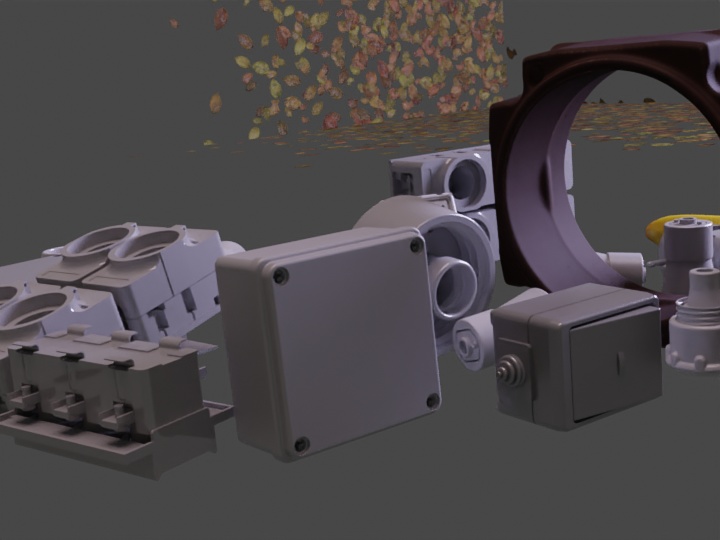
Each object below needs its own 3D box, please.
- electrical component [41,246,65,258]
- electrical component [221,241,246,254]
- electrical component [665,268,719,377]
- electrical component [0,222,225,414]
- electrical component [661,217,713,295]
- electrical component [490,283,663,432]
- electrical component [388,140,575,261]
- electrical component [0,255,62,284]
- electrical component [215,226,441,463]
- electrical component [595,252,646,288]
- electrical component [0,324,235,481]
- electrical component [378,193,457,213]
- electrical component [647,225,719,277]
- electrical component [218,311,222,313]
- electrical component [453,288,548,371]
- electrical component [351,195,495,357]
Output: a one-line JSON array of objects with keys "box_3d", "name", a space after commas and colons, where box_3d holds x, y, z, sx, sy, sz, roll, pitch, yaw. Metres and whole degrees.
[{"box_3d": [-0.263, 0.008, 0.974, 0.066, 0.055, 0.048, -10, 13, -25], "name": "electrical component"}, {"box_3d": [-0.126, 0.000, 0.984, 0.045, 0.045, 0.055, -4, 12, 3], "name": "electrical component"}, {"box_3d": [0.207, 0.030, 0.642, 0.048, 0.062, 0.048, -5, 11, 1], "name": "electrical component"}, {"box_3d": [-0.187, 0.028, 0.721, 0.105, 0.060, 0.186, 5, 29, 40], "name": "electrical component"}, {"box_3d": [0.245, -0.006, 0.800, 0.044, 0.065, 0.044, -5, 11, 1], "name": "electrical component"}, {"box_3d": [0.118, 0.048, 0.593, 0.096, 0.061, 0.061, -13, 14, -34], "name": "electrical component"}, {"box_3d": [0.124, -0.064, 1.041, 0.186, 0.105, 0.060, -12, 14, -32], "name": "electrical component"}, {"box_3d": [-0.259, 0.028, 0.875, 0.109, 0.056, 0.109, 6, 16, 43], "name": "electrical component"}, {"box_3d": [-0.016, 0.037, 0.592, 0.109, 0.108, 0.056, -13, 11, -35], "name": "electrical component"}, {"box_3d": [0.190, 0.004, 0.842, 0.065, 0.044, 0.044, 1, 12, 6], "name": "electrical component"}, {"box_3d": [-0.141, 0.070, 0.597, 0.121, 0.063, 0.079, 4, 15, 38], "name": "electrical component"}, {"box_3d": [0.046, -0.004, 0.846, 0.062, 0.096, 0.061, -8, -16, -14], "name": "electrical component"}, {"box_3d": [0.267, -0.009, 0.861, 0.079, 0.043, 0.077, -11, 12, -25], "name": "electrical component"}, {"box_3d": [-0.117, 0.019, 0.900, 0.065, 0.044, 0.044, 5, 15, 24], "name": "electrical component"}, {"box_3d": [0.094, 0.041, 0.698, 0.065, 0.044, 0.044, -16, 15, -26], "name": "electrical component"}, {"box_3d": [0.044, 0.007, 0.728, 0.108, 0.108, 0.060, -13, 20, -36], "name": "electrical component"}]
